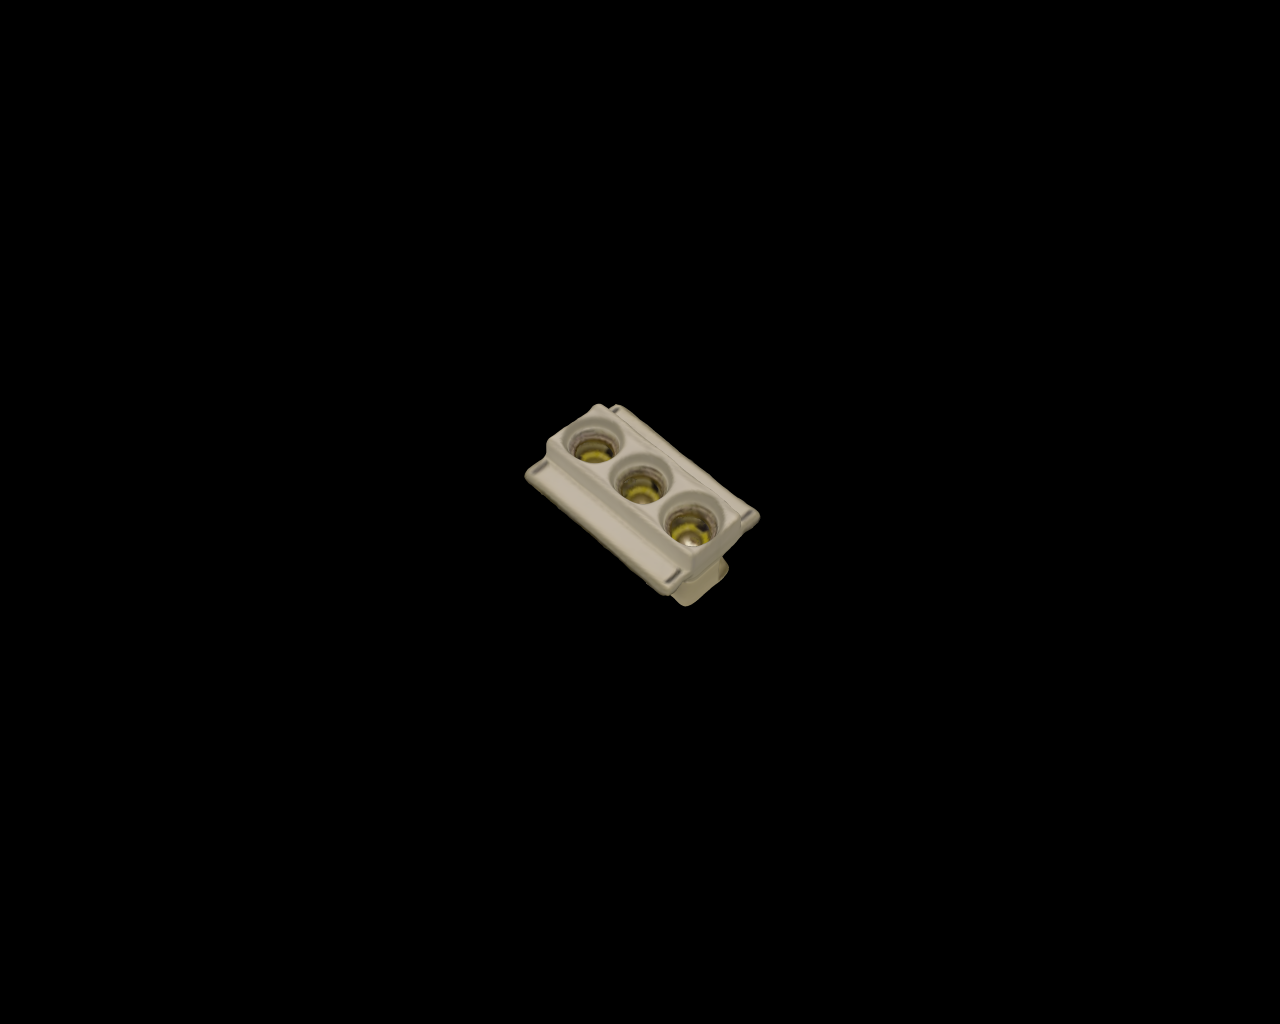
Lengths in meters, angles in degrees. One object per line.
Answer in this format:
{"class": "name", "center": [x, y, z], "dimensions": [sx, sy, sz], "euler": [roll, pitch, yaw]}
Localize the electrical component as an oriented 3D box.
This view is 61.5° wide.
{"class": "electrical component", "center": [0.001, -0.003, 0.650], "dimensions": [0.079, 0.063, 0.121], "euler": [-39, 63, -25]}
